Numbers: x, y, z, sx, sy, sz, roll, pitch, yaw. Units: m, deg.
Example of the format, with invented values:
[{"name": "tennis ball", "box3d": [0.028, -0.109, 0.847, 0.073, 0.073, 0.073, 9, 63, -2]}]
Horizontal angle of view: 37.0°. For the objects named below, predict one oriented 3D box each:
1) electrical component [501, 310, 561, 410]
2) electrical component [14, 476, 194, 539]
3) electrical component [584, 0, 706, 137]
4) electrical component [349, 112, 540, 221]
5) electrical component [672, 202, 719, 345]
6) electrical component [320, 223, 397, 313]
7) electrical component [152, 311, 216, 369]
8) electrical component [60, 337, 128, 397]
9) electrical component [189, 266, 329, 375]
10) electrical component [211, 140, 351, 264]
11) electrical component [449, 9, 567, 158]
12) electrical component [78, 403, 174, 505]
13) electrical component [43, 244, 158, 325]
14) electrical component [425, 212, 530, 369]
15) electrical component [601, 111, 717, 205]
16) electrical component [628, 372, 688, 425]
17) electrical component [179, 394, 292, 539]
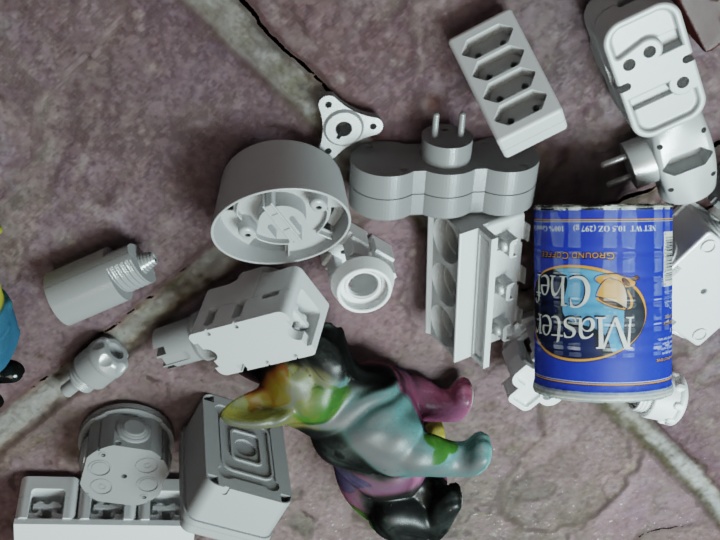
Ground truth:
[{"name": "electrical component", "box3d": [0.151, 0.071, 0.896, 0.058, 0.057, 0.078, 34, 114, -28]}, {"name": "electrical component", "box3d": [-0.224, 0.231, 0.951, 0.150, 0.061, 0.089, 3, 125, -11]}, {"name": "electrical component", "box3d": [0.195, -0.148, 0.742, 0.054, 0.059, 0.095, -24, 126, 9]}, {"name": "electrical component", "box3d": [0.062, -0.081, 0.775, 0.138, 0.052, 0.073, -3, 126, -7]}, {"name": "electrical component", "box3d": [0.270, 0.004, 0.871, 0.100, 0.048, 0.099, 30, 115, -26]}, {"name": "electrical component", "box3d": [0.000, 0.000, 0.822, 0.066, 0.055, 0.048, 29, 117, -26]}, {"name": "electrical component", "box3d": [-0.136, 0.056, 0.853, 0.046, 0.040, 0.040, -18, 127, 12]}, {"name": "electrical component", "box3d": [-0.216, 0.081, 0.861, 0.061, 0.035, 0.035, -37, 123, 20]}, {"name": "electrical component", "box3d": [-0.075, 0.036, 0.816, 0.089, 0.055, 0.050, -15, 129, 28]}, {"name": "electrical component", "box3d": [-0.056, -0.044, 0.772, 0.099, 0.064, 0.099, -2, 138, -2]}, {"name": "electrical component", "box3d": [0.105, -0.122, 0.744, 0.047, 0.083, 0.076, -26, 163, 10]}, {"name": "electrical component", "box3d": [-0.198, 0.156, 0.907, 0.080, 0.051, 0.080, -4, 126, -6]}, {"name": "electrical component", "box3d": [-0.190, 0.006, 0.805, 0.081, 0.043, 0.043, -23, 126, 7]}, {"name": "electrical component", "box3d": [0.089, 0.003, 0.832, 0.063, 0.078, 0.121, -19, 130, -23]}, {"name": "electrical component", "box3d": [0.220, -0.085, 0.802, 0.079, 0.043, 0.077, -21, 126, 7]}, {"name": "electrical component", "box3d": [0.254, 0.109, 0.949, 0.062, 0.048, 0.048, 12, 123, -9]}, {"name": "electrical component", "box3d": [-0.106, 0.166, 0.891, 0.078, 0.113, 0.057, 20, 117, -22]}]
